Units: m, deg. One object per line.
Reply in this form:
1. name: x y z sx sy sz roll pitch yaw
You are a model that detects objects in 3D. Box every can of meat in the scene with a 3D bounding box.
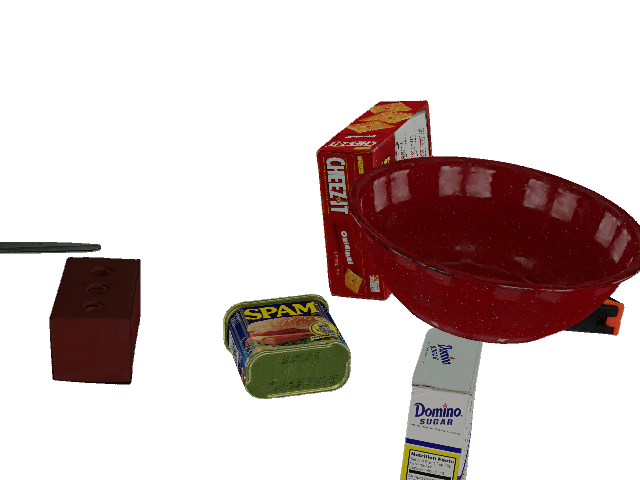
1. can of meat: -0.030 0.096 0.966 0.102 0.057 0.084 -6 28 -15

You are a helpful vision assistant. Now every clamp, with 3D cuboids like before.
1. clamp: 0.186 0.043 0.959 0.171 0.039 0.120 16 28 15

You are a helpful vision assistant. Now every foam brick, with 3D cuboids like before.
1. foam brick: -0.150 0.053 0.718 0.053 0.051 0.078 2 30 -6

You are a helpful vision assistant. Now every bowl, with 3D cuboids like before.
1. bowl: 0.091 0.009 0.579 0.162 0.055 0.162 6 26 -3

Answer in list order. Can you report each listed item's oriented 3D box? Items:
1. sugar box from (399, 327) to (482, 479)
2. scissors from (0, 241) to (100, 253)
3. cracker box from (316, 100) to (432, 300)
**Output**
1. sugar box: 0.078 0.157 0.735 0.048 0.176 0.093 6 21 11
2. scissors: -0.291 0.013 0.874 0.202 0.016 0.096 6 23 5
3. cracker box: 0.067 -0.051 1.175 0.072 0.164 0.213 2 21 22
